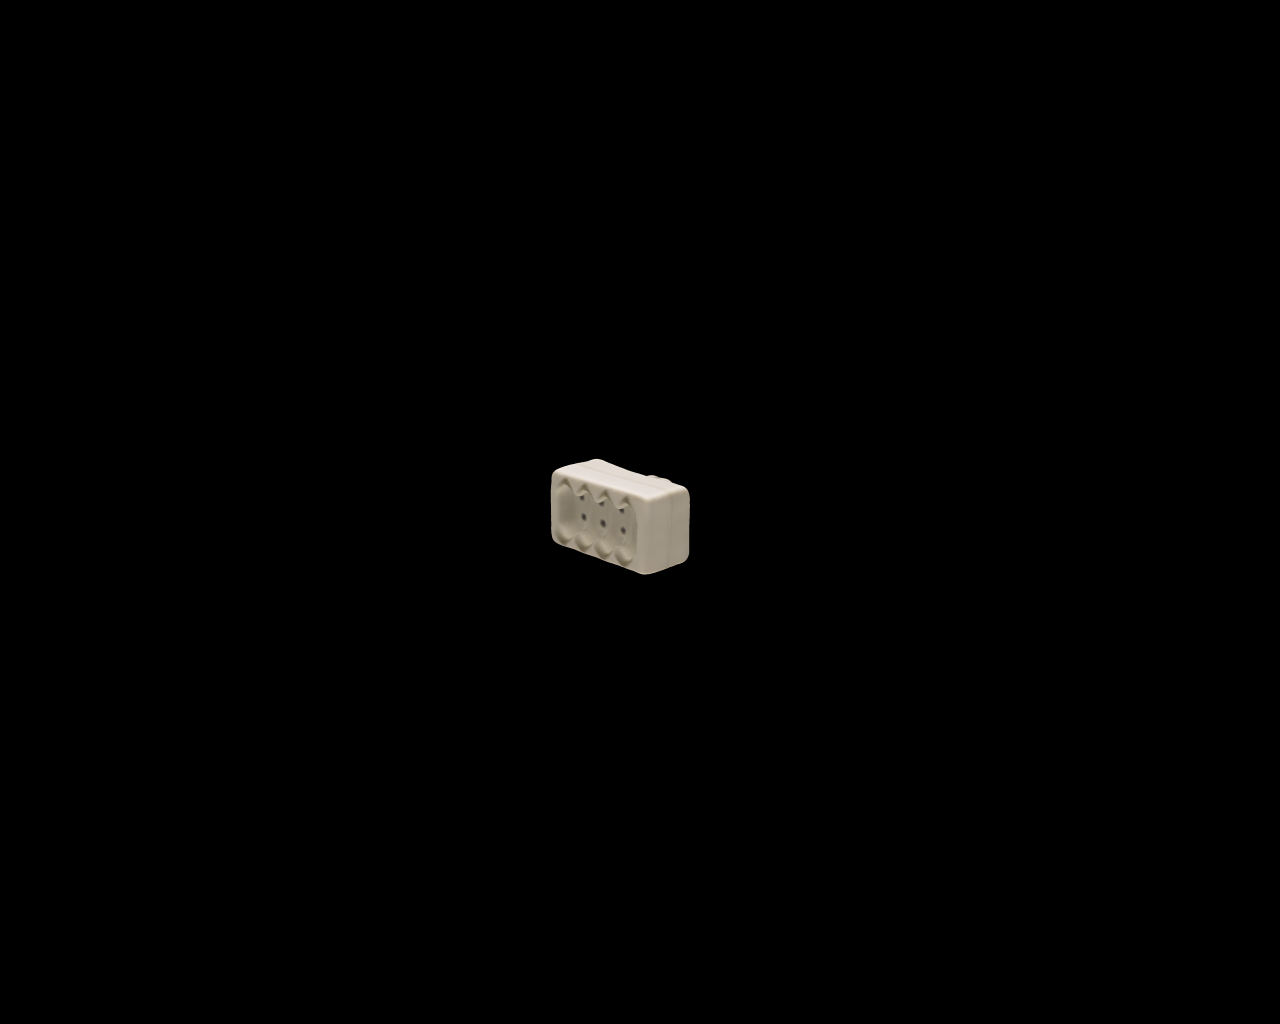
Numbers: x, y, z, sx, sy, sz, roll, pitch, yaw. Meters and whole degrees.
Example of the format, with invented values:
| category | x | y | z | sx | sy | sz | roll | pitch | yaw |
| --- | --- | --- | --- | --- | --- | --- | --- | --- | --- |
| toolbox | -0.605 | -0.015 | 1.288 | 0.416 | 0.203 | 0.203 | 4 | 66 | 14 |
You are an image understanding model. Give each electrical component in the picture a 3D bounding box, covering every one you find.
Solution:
| category | x | y | z | sx | sy | sz | roll | pitch | yaw |
| --- | --- | --- | --- | --- | --- | --- | --- | --- | --- |
| electrical component | 0.001 | -0.003 | 0.650 | 0.076 | 0.047 | 0.083 | -18 | 26 | -41 |
